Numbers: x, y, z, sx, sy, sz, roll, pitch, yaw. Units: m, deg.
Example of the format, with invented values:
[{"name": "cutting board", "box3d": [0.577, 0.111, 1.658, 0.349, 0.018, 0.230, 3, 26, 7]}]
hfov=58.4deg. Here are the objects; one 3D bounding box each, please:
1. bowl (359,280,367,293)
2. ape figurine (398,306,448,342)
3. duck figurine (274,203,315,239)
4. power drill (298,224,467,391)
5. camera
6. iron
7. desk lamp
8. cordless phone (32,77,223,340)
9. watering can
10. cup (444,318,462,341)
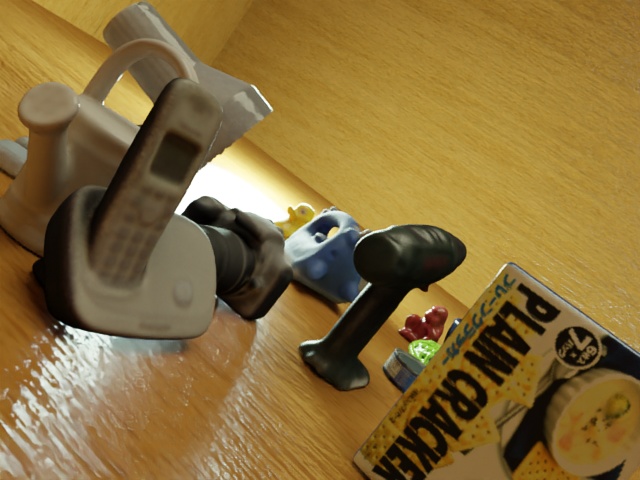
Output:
[{"name": "bowl", "box3d": [0.085, 0.075, 1.150, 0.167, 0.074, 0.167, 36, 8, -5]}, {"name": "ape figurine", "box3d": [0.208, 0.164, 1.095, 0.076, 0.092, 0.077, 32, 8, -26]}, {"name": "duck figurine", "box3d": [-0.043, -0.035, 1.207, 0.105, 0.086, 0.077, 30, 10, -41]}, {"name": "power drill", "box3d": [0.077, 0.067, 0.658, 0.075, 0.208, 0.230, 40, 8, 25]}, {"name": "camera", "box3d": [-0.108, 0.006, 0.612, 0.143, 0.100, 0.137, 39, 8, 20]}, {"name": "iron", "box3d": [0.009, 0.004, 0.995, 0.119, 0.141, 0.257, 33, 8, -25]}, {"name": "desk lamp", "box3d": [-0.184, -0.117, 0.590, 0.203, 0.213, 0.118, 35, 8, -12]}, {"name": "cordless phone", "box3d": [-0.109, -0.017, 0.430, 0.094, 0.185, 0.148, 40, 8, 28]}, {"name": "watering can", "box3d": [-0.174, -0.077, 0.473, 0.101, 0.194, 0.173, 35, 8, -10]}, {"name": "cup", "box3d": [0.257, 0.205, 1.047, 0.091, 0.095, 0.118, 39, 8, 22]}]
